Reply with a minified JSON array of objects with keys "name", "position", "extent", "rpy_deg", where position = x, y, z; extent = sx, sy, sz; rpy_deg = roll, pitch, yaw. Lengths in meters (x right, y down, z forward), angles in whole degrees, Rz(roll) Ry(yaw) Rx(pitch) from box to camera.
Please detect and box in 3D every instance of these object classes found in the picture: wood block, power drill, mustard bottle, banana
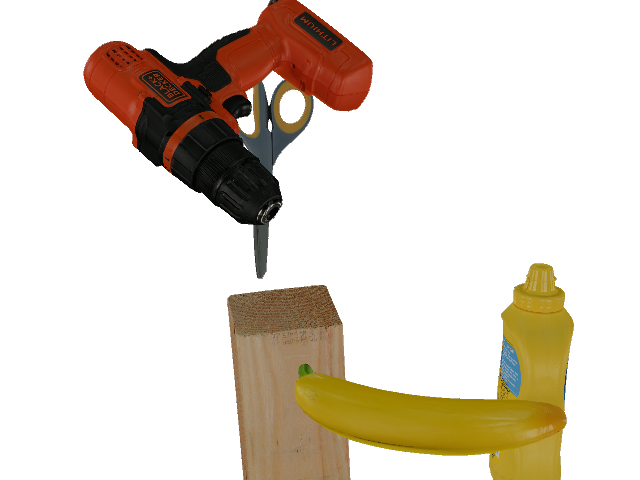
[{"name":"wood block","position":[-0.026,0.154,0.935],"extent":[0.090,0.206,0.091],"rpy_deg":[-6,21,-8]},{"name":"power drill","position":[-0.049,-0.102,0.777],"extent":[0.184,0.057,0.187],"rpy_deg":[43,48,20]},{"name":"mustard bottle","position":[0.175,0.112,0.886],"extent":[0.058,0.192,0.096],"rpy_deg":[1,17,1]},{"name":"banana","position":[0.059,0.112,0.709],"extent":[0.198,0.037,0.069],"rpy_deg":[9,33,25]}]

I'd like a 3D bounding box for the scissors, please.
[{"name":"scissors","position":[-0.040,-0.072,1.035],"extent":[0.096,0.202,0.016],"rpy_deg":[-15,6,-16]}]
